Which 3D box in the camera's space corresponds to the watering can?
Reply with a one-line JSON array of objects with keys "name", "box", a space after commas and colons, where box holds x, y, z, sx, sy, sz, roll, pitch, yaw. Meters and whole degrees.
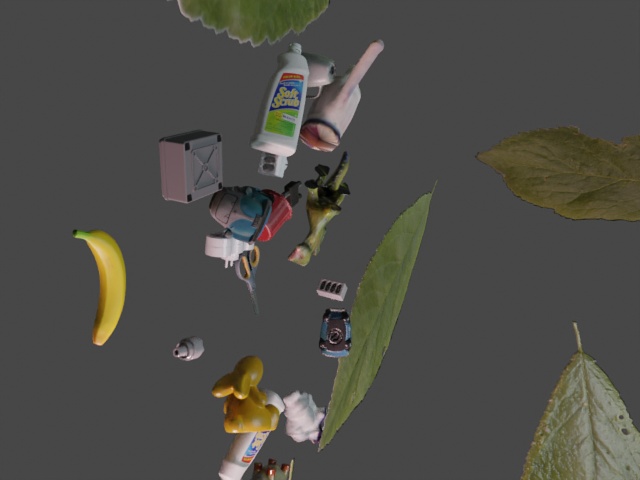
[{"name": "watering can", "box": [0.046, -0.339, 1.256, 0.227, 0.103, 0.345, -65, -169, -12]}]

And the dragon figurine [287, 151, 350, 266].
[{"name": "dragon figurine", "box": [0.004, -0.073, 1.460, 0.419, 0.122, 0.237, -58, 169, -53]}]

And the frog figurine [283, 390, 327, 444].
[{"name": "frog figurine", "box": [-0.066, 0.525, 1.558, 0.158, 0.122, 0.140, 42, 64, -23]}]
